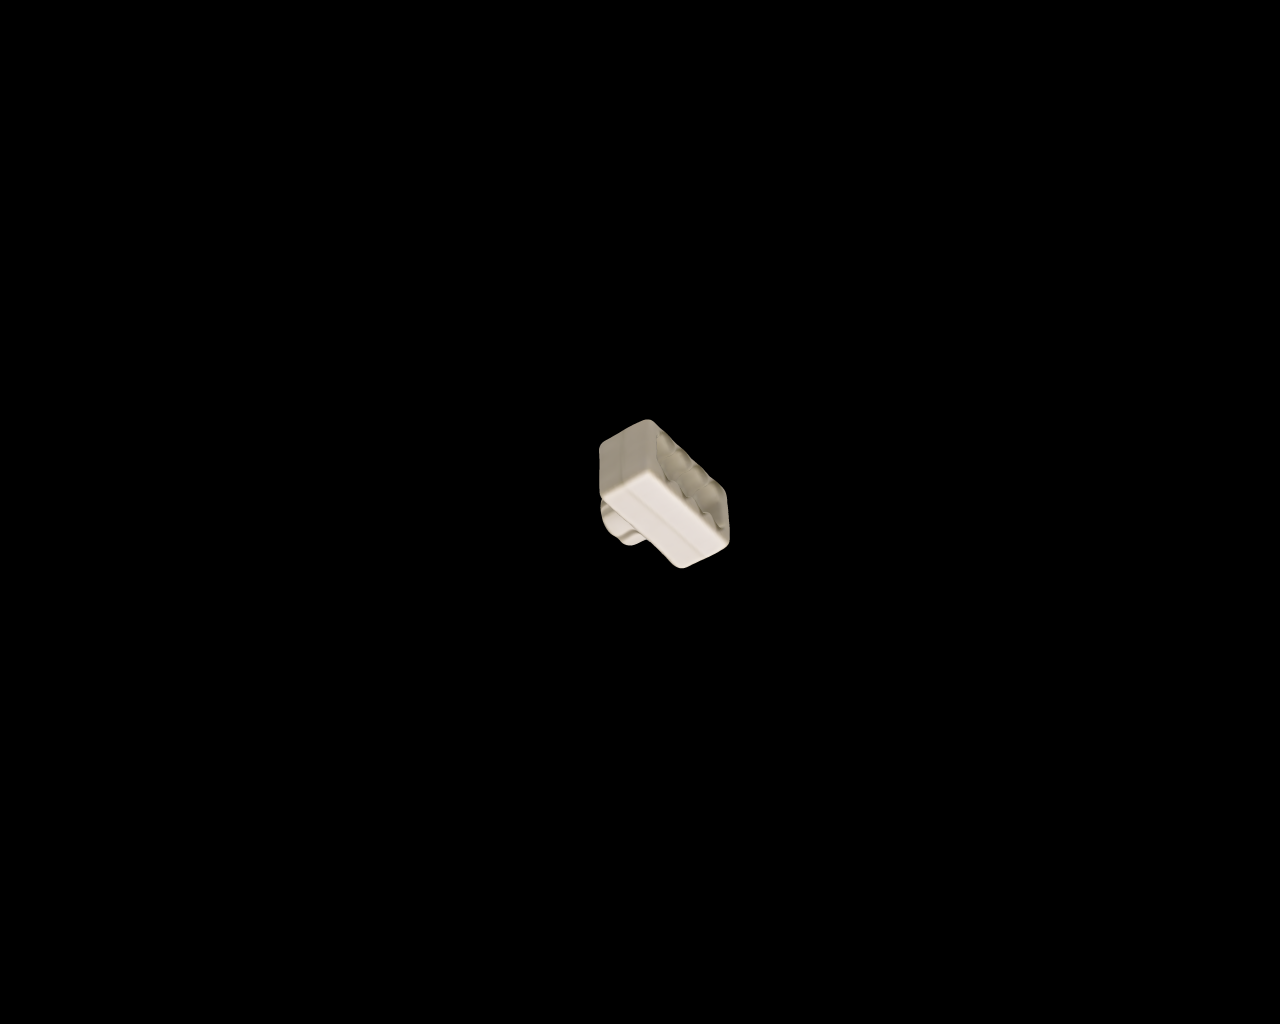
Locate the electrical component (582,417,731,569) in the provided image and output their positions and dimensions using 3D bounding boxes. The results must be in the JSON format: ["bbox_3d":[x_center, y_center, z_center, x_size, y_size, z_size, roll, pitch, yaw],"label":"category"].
[{"bbox_3d":[0.001,-0.003,0.650,0.075,0.047,0.083,-27,-49,26],"label":"electrical component"}]
